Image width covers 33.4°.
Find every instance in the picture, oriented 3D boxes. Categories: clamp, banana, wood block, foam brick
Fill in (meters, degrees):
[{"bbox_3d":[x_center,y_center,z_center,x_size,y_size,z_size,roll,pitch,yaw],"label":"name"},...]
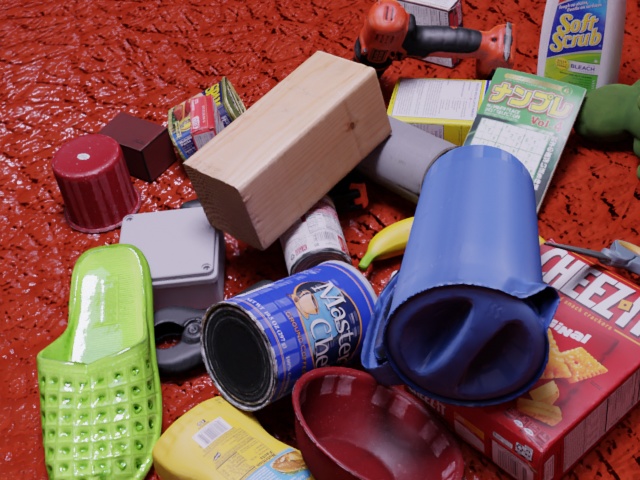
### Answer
[{"bbox_3d":[-0.116,0.090,1.073,0.171,0.039,0.120,1,45,8],"label":"clamp"},{"bbox_3d":[0.136,0.000,1.129,0.198,0.037,0.069,-7,53,2],"label":"banana"},{"bbox_3d":[-0.030,-0.096,1.117,0.090,0.091,0.205,25,58,39],"label":"wood block"},{"bbox_3d":[-0.224,-0.113,1.301,0.078,0.051,0.053,21,52,29],"label":"foam brick"},{"bbox_3d":[-0.040,-0.073,1.236,0.210,0.036,0.164,5,45,20],"label":"clamp"}]

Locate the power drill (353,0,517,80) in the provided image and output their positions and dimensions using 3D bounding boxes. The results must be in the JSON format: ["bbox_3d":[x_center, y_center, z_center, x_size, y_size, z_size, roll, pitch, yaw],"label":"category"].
[{"bbox_3d":[0.135,-0.227,1.307,0.187,0.184,0.057,6,78,-4],"label":"power drill"}]

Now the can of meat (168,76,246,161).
[{"bbox_3d":[-0.135,-0.142,1.291,0.084,0.057,0.102,-28,30,9],"label":"can of meat"}]

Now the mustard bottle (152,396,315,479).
[{"bbox_3d":[-0.051,0.214,0.917,0.096,0.058,0.192,-32,47,-33],"label":"mustard bottle"}]

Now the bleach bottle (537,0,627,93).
[{"bbox_3d":[0.298,-0.265,1.222,0.103,0.251,0.068,16,49,25],"label":"bleach bottle"}]

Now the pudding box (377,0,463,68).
[{"bbox_3d":[0.131,-0.281,1.387,0.114,0.090,0.039,19,51,28],"label":"pudding box"}]

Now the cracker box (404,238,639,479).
[{"bbox_3d":[0.206,0.106,0.976,0.213,0.072,0.164,-35,48,-26],"label":"cracker box"}]

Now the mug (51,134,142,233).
[{"bbox_3d":[-0.262,-0.076,1.245,0.093,0.081,0.117,-8,43,2],"label":"mug"}]

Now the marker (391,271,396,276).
[{"bbox_3d":[0.067,0.079,1.068,0.020,0.020,0.121,7,45,16],"label":"marker"}]

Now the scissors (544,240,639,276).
[{"bbox_3d":[0.276,0.011,1.032,0.201,0.016,0.096,17,17,-24],"label":"scissors"}]

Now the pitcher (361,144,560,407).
[{"bbox_3d":[0.126,0.024,0.948,0.149,0.145,0.242,10,37,5],"label":"pitcher"}]

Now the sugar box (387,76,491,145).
[{"bbox_3d":[0.172,-0.151,1.276,0.176,0.048,0.093,7,46,12],"label":"sugar box"}]

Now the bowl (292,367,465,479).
[{"bbox_3d":[0.040,0.180,0.910,0.162,0.055,0.162,23,24,-11],"label":"bowl"}]

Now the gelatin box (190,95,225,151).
[{"bbox_3d":[-0.122,-0.108,1.206,0.030,0.089,0.073,-15,39,4],"label":"gelatin box"}]

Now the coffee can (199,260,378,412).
[{"bbox_3d":[-0.025,0.086,0.985,0.140,0.103,0.103,-19,39,-42],"label":"coffee can"}]

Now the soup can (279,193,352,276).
[{"bbox_3d":[-0.007,0.001,1.128,0.068,0.068,0.102,-12,43,-3],"label":"soup can"}]
